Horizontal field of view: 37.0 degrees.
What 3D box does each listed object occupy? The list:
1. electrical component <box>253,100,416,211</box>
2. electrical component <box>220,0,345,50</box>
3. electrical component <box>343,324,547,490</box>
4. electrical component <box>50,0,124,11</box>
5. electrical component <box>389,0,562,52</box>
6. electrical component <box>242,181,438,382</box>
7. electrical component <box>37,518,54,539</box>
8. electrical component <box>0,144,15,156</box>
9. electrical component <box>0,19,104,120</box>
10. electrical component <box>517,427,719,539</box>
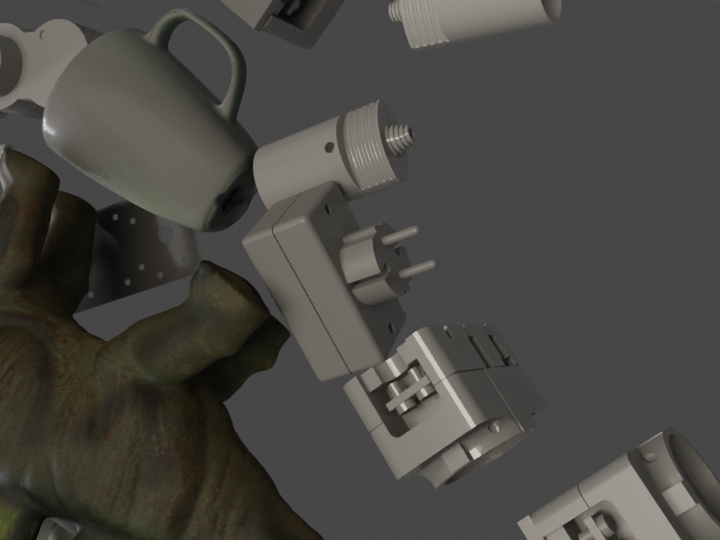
[{"bbox_3d":[-0.009,-0.056,0.548,0.081,0.043,0.043,-18,80,26],"label":"electrical component"},{"bbox_3d":[-0.025,-0.202,0.552,0.089,0.062,0.150,43,107,22],"label":"electrical component"},{"bbox_3d":[0.043,0.062,0.490,0.050,0.089,0.055,-38,72,21],"label":"electrical component"},{"bbox_3d":[-0.159,-0.184,0.609,0.076,0.083,0.047,-1,87,27],"label":"electrical component"},{"bbox_3d":[0.052,-0.132,0.519,0.081,0.043,0.043,-6,85,27],"label":"electrical component"},{"bbox_3d":[0.000,0.000,0.520,0.076,0.047,0.083,-19,109,26],"label":"electrical component"},{"bbox_3d":[-0.191,0.182,0.592,0.052,0.074,0.138,14,73,59],"label":"electrical component"},{"bbox_3d":[-0.244,-0.068,0.676,0.061,0.035,0.035,-9,84,24],"label":"electrical component"},{"bbox_3d":[-0.213,-0.120,0.639,0.138,0.074,0.052,3,89,28],"label":"electrical component"},{"bbox_3d":[0.143,0.145,0.435,0.062,0.089,0.150,-39,72,21],"label":"electrical component"}]
